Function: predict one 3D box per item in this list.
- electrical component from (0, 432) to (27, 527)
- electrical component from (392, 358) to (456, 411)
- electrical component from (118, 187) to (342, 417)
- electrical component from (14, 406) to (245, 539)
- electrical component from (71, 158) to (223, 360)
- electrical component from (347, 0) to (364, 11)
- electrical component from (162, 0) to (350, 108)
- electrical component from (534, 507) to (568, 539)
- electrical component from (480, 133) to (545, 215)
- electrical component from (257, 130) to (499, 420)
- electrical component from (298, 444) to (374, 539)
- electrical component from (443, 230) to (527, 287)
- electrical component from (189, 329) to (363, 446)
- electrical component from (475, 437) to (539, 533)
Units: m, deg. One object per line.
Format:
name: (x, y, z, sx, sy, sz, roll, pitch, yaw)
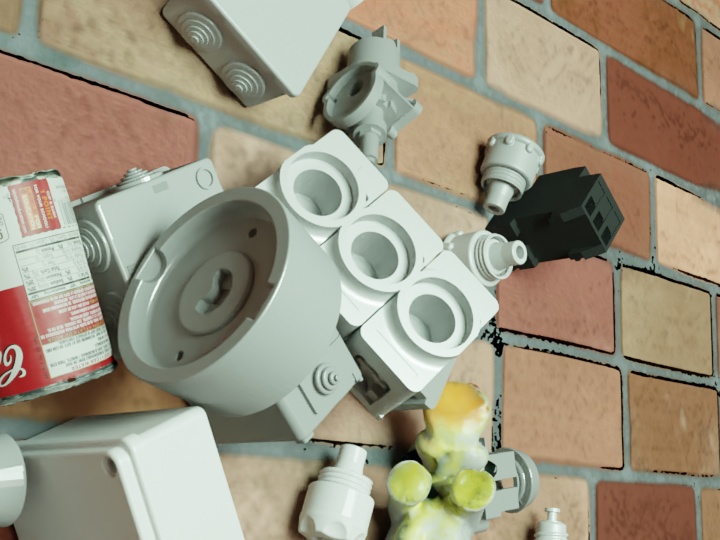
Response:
electrical component: (-0.189, 0.099, 0.495, 0.055, 0.045, 0.045, 2, 81, -46)
electrical component: (0.030, 0.046, 0.725, 0.050, 0.056, 0.089, 48, 52, -29)
electrical component: (-0.059, 0.020, 0.530, 0.060, 0.108, 0.108, 41, 55, -41)
electrical component: (-0.113, 0.127, 0.523, 0.056, 0.109, 0.108, -23, 99, -49)
electrical component: (-0.111, -0.008, 0.593, 0.100, 0.048, 0.099, -30, 104, -45)
electrical component: (-0.027, -0.216, 0.722, 0.081, 0.043, 0.043, 48, 52, -29)
electrical component: (-0.064, -0.162, 0.670, 0.099, 0.048, 0.099, 47, 53, -30)
electrical component: (0.146, 0.222, 0.823, 0.040, 0.040, 0.078, 22, 67, -42)
electrical component: (0.115, -0.073, 0.844, 0.048, 0.048, 0.062, 39, 63, -35)
electrical component: (0.000, 0.000, 0.650, 0.150, 0.062, 0.089, 48, 55, 2)
electrical component: (-0.012, 0.141, 0.673, 0.043, 0.043, 0.062, 37, 57, -36)
electrical component: (0.094, -0.009, 0.796, 0.048, 0.062, 0.048, 11, 74, -44)
electrical component: (-0.050, 0.057, 0.610, 0.062, 0.096, 0.061, -45, 114, -41)
electrical component: (0.097, 0.154, 0.782, 0.055, 0.048, 0.066, 0, 82, -38)
